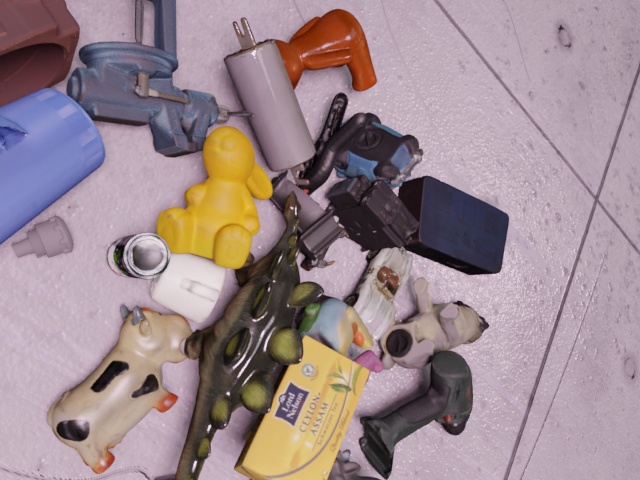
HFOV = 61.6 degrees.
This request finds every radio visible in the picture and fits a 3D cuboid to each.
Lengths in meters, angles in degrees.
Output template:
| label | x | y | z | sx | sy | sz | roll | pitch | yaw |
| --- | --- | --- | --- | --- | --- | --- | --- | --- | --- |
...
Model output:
| label | x | y | z | sx | sy | sz | roll | pitch | yaw |
| --- | --- | --- | --- | --- | --- | --- | --- | --- | --- |
| radio | 0.247 | -0.021 | 1.002 | 0.229 | 0.073 | 0.131 | 19 | 74 | -28 |

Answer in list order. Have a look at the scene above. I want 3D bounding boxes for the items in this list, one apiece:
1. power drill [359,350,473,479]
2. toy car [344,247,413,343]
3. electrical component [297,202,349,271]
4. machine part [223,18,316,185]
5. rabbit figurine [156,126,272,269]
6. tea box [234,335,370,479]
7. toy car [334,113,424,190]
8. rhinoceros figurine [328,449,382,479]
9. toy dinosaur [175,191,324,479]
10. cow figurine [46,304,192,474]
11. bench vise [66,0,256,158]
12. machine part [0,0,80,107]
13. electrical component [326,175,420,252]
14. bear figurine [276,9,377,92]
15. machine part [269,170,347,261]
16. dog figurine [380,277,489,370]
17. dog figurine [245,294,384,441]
| label | x | y | z | sx | sy | sz | roll | pitch | yaw |
| --- | --- | --- | --- | --- | --- | --- | --- | --- | --- |
| power drill | 0.167 | 0.294 | 0.870 | 0.207 | 0.086 | 0.231 | -21 | 133 | -19 |
| toy car | 0.098 | 0.080 | 0.884 | 0.073 | 0.056 | 0.202 | 46 | 49 | -19 |
| electrical component | -0.003 | -0.002 | 0.851 | 0.078 | 0.045 | 0.102 | 44 | 62 | -22 |
| machine part | -0.068 | -0.187 | 0.756 | 0.079 | 0.079 | 0.243 | -38 | 118 | -31 |
| rabbit figurine | -0.120 | -0.064 | 0.713 | 0.162 | 0.122 | 0.173 | -33 | 134 | -68 |
| tea box | -0.020 | 0.215 | 0.648 | 0.098 | 0.068 | 0.169 | 28 | 59 | -4 |
| toy car | 0.094 | -0.132 | 0.892 | 0.109 | 0.162 | 0.102 | -51 | 149 | -16 |
| rhinoceros figurine | 0.025 | 0.338 | 0.715 | 0.190 | 0.073 | 0.112 | 37 | 77 | -34 |
| toy dinosaur | -0.099 | 0.137 | 0.675 | 0.105 | 0.198 | 0.471 | 26 | 67 | -19 |
| cow figurine | -0.237 | 0.164 | 0.655 | 0.195 | 0.086 | 0.127 | -44 | 111 | -28 |
| bench vise | -0.213 | -0.236 | 0.706 | 0.223 | 0.129 | 0.240 | -1 | 90 | -32 |
| machine part | -0.363 | -0.183 | 0.551 | 0.201 | 0.201 | 0.087 | -43 | 103 | -29 |
| electrical component | 0.076 | -0.043 | 0.867 | 0.134 | 0.115 | 0.058 | 44 | 60 | -21 |
| bear figurine | -0.021 | -0.276 | 0.854 | 0.196 | 0.120 | 0.131 | -33 | 147 | -7 |
| machine part | -0.030 | -0.039 | 0.818 | 0.084 | 0.039 | 0.139 | -39 | 84 | -17 |
| dog figurine | 0.200 | 0.172 | 0.939 | 0.172 | 0.121 | 0.190 | -41 | 138 | 11 |
| dog figurine | -0.019 | 0.208 | 0.766 | 0.219 | 0.109 | 0.191 | -44 | 127 | -26 |
